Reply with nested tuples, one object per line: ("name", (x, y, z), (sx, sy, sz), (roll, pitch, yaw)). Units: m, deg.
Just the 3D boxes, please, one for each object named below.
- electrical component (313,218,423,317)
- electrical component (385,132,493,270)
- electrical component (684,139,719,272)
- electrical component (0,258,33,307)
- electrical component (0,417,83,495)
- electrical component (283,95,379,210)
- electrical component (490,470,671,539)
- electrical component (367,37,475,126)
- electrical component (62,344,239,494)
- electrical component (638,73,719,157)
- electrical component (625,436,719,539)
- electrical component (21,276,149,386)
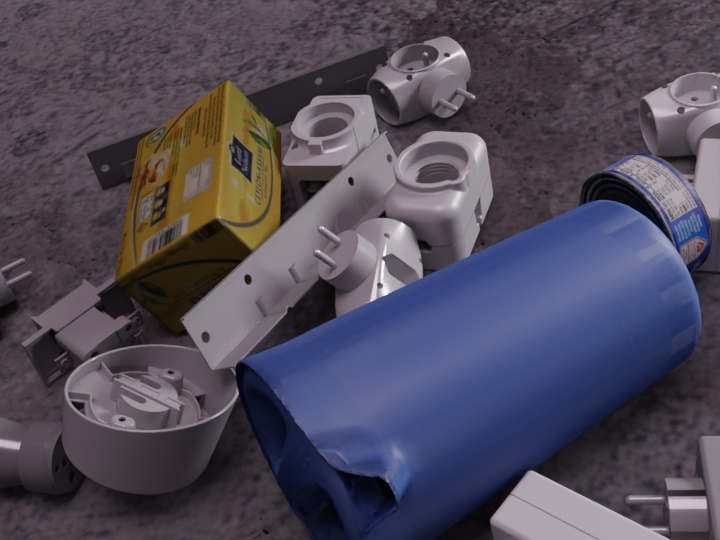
("electrical component", (0.000, 0.000, 0.698), (0.043, 0.079, 0.077), (-26, 41, 38))
("electrical component", (0.056, -0.053, 0.760), (0.054, 0.059, 0.095), (6, 45, 22))
("electrical component", (0.221, -0.044, 0.712), (0.076, 0.047, 0.083), (5, 45, 21))
("electrical component", (-0.282, 0.015, 0.795), (0.079, 0.043, 0.077), (-28, 43, -15))
("electrical component", (-0.203, 0.114, 0.662), (0.055, 0.045, 0.045), (1, 44, 17))
("electrical component", (-0.021, -0.093, 0.830), (0.050, 0.055, 0.089), (2, 44, 18))
("electrical component", (0.099, 0.154, 0.527), (0.083, 0.047, 0.076), (23, 53, 35))
("electrical component", (0.060, -0.149, 0.876), (0.077, 0.044, 0.079), (-34, 45, -21))
("electrical component", (-0.127, 0.084, 0.640), (0.099, 0.064, 0.099), (14, 28, -8))
("electrical component", (0.250, -0.102, 0.770), (0.077, 0.044, 0.079), (-14, 42, 1))
("electrical component", (0.173, 0.123, 0.539), (0.077, 0.047, 0.065), (-3, 42, 10))
("electrical component", (-0.182, 0.046, 0.733), (0.081, 0.042, 0.064), (-40, 49, -25))
